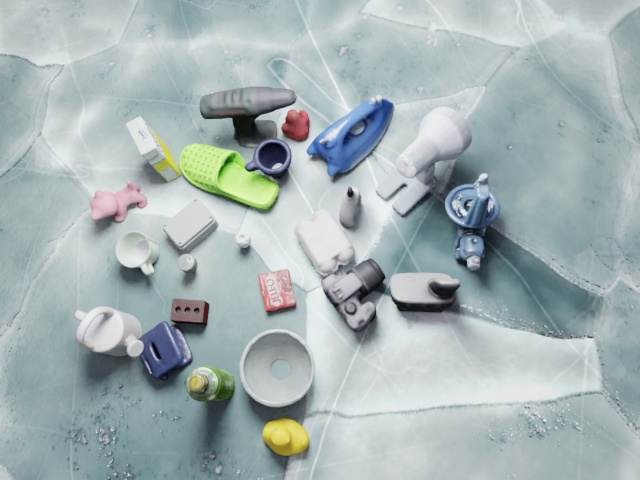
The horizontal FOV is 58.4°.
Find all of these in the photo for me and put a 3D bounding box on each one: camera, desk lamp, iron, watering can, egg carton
[{"bbox_3d":[0.089,0.114,1.299,0.137,0.101,0.143,-36,76,-7],"label":"camera"},{"bbox_3d":[0.236,-0.180,1.313,0.118,0.213,0.203,43,81,13],"label":"desk lamp"},{"bbox_3d":[0.087,-0.280,1.384,0.258,0.141,0.118,-43,77,-8],"label":"iron"},{"bbox_3d":[-0.463,0.199,1.252,0.172,0.194,0.101,6,75,4],"label":"watering can"},{"bbox_3d":[0.012,0.005,1.348,0.107,0.069,0.150,-32,76,-6],"label":"egg carton"}]

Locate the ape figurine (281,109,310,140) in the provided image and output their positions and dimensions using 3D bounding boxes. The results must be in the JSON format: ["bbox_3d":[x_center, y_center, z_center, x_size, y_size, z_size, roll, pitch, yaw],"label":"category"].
[{"bbox_3d":[-0.061,-0.293,1.419,0.078,0.092,0.076,-21,75,-3],"label":"ape figurine"}]

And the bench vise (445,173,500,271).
[{"bbox_3d":[0.354,-0.047,1.269,0.121,0.220,0.207,-16,75,-2],"label":"bench vise"}]

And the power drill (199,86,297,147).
[{"bbox_3d":[-0.160,-0.298,1.365,0.229,0.208,0.075,-1,75,3],"label":"power drill"}]

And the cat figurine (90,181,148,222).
[{"bbox_3d":[-0.492,-0.096,1.372,0.128,0.118,0.067,-38,76,-7],"label":"cat figurine"}]

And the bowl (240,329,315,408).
[{"bbox_3d":[-0.092,0.285,1.275,0.167,0.075,0.167,-1,75,2],"label":"bowl"}]

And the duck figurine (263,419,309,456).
[{"bbox_3d":[-0.076,0.426,1.230,0.104,0.086,0.077,15,76,7],"label":"duck figurine"}]

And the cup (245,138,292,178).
[{"bbox_3d":[-0.121,-0.182,1.391,0.118,0.095,0.091,-25,75,-4],"label":"cup"}]

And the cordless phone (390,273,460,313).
[{"bbox_3d":[0.230,0.102,1.252,0.147,0.185,0.094,-3,75,2],"label":"cordless phone"}]

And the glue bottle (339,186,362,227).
[{"bbox_3d":[0.070,-0.089,1.317,0.037,0.173,0.078,20,77,8],"label":"glue bottle"}]

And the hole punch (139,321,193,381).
[{"bbox_3d":[-0.354,0.250,1.287,0.101,0.091,0.108,-29,76,-5],"label":"hole punch"}]
